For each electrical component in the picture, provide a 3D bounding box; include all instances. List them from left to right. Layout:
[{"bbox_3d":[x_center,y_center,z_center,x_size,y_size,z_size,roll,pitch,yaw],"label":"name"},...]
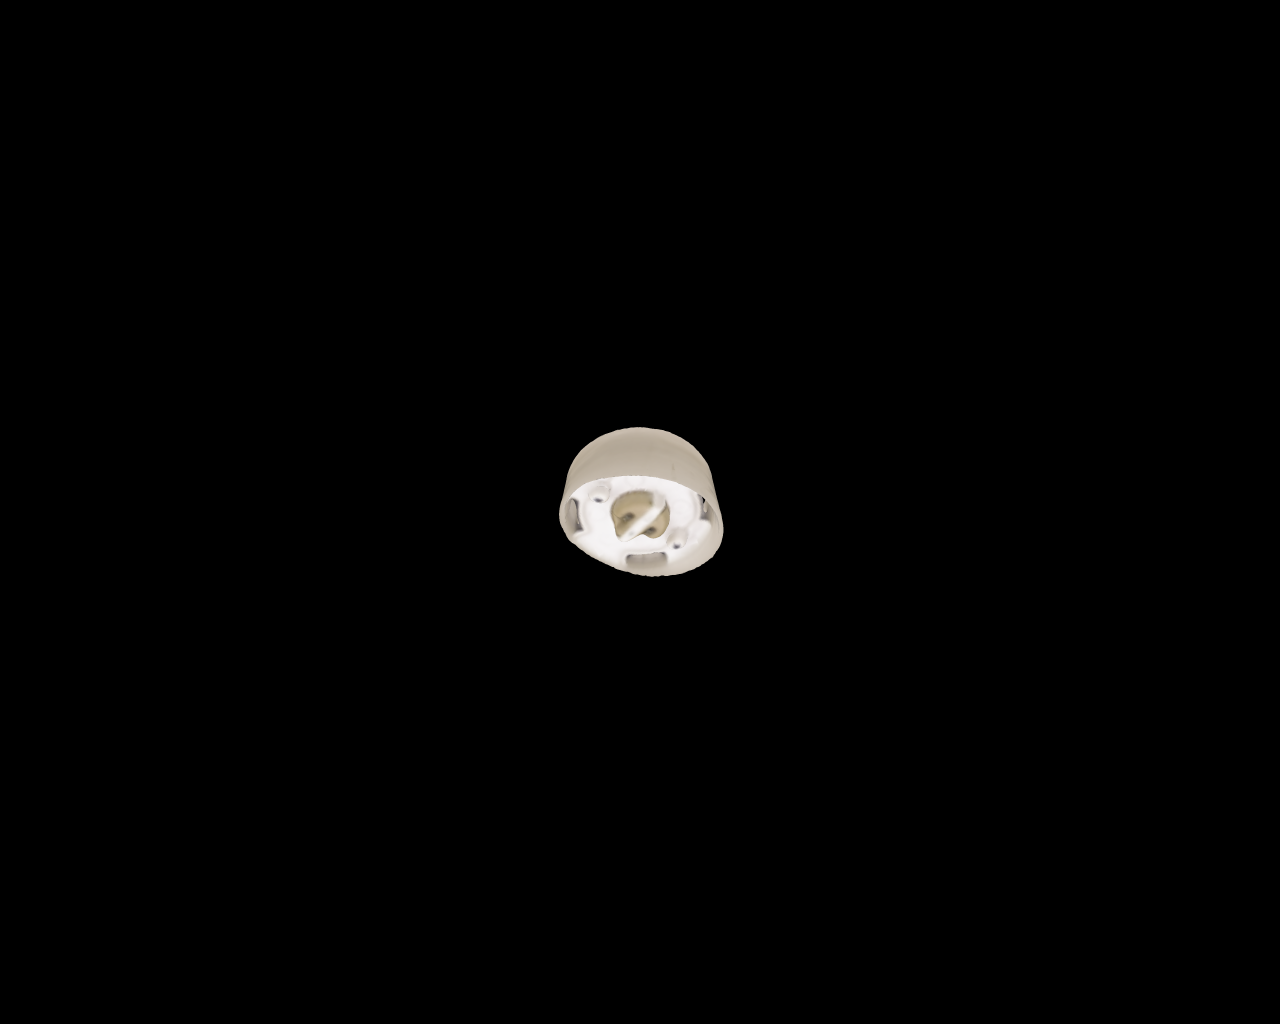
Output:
[{"bbox_3d":[0.001,-0.003,0.650,0.099,0.099,0.064,0,41,0],"label":"electrical component"}]
